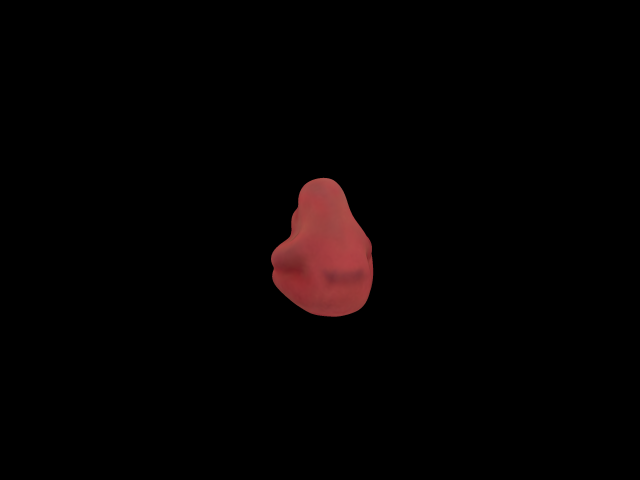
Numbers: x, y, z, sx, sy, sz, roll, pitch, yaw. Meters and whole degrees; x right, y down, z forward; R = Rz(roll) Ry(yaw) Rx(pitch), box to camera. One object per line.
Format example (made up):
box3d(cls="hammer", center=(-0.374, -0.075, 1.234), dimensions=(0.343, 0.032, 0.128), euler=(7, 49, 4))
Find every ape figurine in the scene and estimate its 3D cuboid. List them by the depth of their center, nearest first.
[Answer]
box3d(cls="ape figurine", center=(0.004, 0.001, 0.400), dimensions=(0.078, 0.092, 0.076), euler=(-5, 19, -14))
